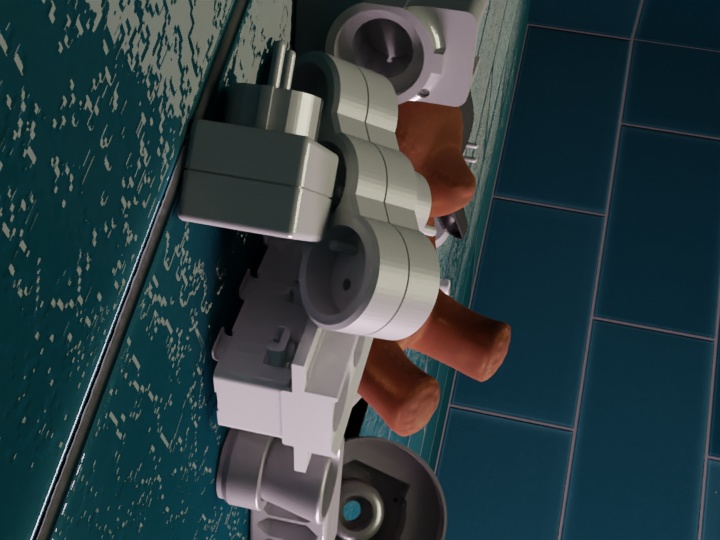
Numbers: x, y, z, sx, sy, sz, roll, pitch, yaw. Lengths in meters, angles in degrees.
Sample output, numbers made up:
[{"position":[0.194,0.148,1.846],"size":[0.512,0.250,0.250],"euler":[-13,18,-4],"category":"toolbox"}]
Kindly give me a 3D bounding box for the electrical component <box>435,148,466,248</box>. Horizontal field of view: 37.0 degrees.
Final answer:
[{"position":[0.070,-0.092,1.059],"size":[0.073,0.052,0.138],"euler":[54,47,-78],"category":"electrical component"}]

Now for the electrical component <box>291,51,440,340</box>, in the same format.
[{"position":[0.008,-0.032,0.502],"size":[0.074,0.052,0.138],"euler":[12,55,-41],"category":"electrical component"}]

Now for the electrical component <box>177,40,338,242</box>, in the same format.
[{"position":[-0.036,-0.053,0.435],"size":[0.066,0.047,0.076],"euler":[-1,100,-82],"category":"electrical component"}]

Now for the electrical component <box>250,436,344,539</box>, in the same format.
[{"position":[-0.034,0.127,0.662],"size":[0.075,0.047,0.083],"euler":[-67,165,-56],"category":"electrical component"}]

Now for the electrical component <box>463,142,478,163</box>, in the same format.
[{"position":[0.068,-0.109,0.957],"size":[0.138,0.074,0.052],"euler":[88,15,-55],"category":"electrical component"}]

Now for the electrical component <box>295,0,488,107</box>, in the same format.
[{"position":[0.015,-0.119,0.548],"size":[0.055,0.089,0.050],"euler":[-67,164,-56],"category":"electrical component"}]

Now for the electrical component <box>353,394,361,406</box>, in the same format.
[{"position":[-0.022,0.086,0.721],"size":[0.065,0.044,0.044],"euler":[-59,159,-53],"category":"electrical component"}]

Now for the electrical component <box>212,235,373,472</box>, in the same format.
[{"position":[-0.027,0.026,0.535],"size":[0.078,0.063,0.121],"euler":[92,12,-44],"category":"electrical component"}]

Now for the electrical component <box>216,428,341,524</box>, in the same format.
[{"position":[-0.042,0.104,0.558],"size":[0.045,0.055,0.045],"euler":[10,90,-81],"category":"electrical component"}]

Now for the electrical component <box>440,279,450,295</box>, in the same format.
[{"position":[0.059,0.016,1.080],"size":[0.048,0.062,0.048],"euler":[5,90,-80],"category":"electrical component"}]
